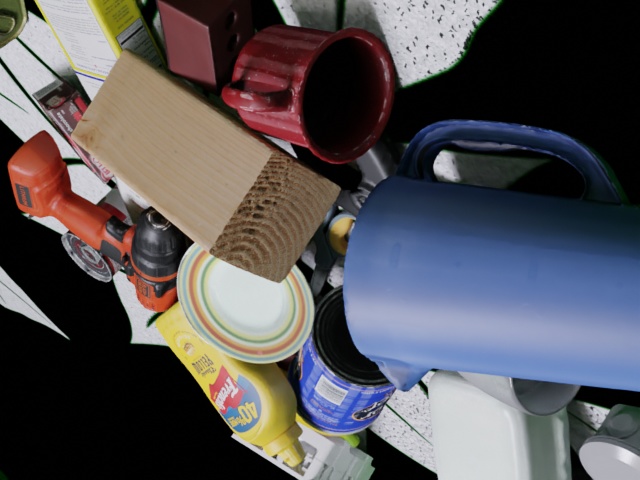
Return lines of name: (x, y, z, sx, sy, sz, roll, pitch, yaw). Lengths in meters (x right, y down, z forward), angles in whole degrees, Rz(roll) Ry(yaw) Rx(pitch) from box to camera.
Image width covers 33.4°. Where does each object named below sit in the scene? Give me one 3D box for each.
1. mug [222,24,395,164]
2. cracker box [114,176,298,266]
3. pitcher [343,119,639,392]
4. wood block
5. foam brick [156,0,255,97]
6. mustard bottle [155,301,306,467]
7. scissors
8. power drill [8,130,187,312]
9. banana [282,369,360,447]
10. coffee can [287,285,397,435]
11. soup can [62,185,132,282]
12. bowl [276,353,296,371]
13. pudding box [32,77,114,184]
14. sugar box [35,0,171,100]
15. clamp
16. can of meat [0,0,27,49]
mug: (-0.016, -0.104, 0.744, 0.082, 0.117, 0.093, 20, 119, 43)
cracker box: (-0.104, -0.005, 1.039, 0.164, 0.072, 0.213, 26, 150, 28)
pitcher: (0.147, 0.020, 0.684, 0.243, 0.144, 0.149, 6, 136, 31)
wood block: (-0.095, -0.061, 0.847, 0.206, 0.091, 0.090, 36, -174, 39)
foam brick: (-0.085, -0.160, 0.811, 0.051, 0.053, 0.078, 30, 152, 21)
mustard bottle: (-0.076, 0.134, 1.020, 0.191, 0.058, 0.096, 54, 139, 1)
scissors: (-0.006, 0.001, 0.981, 0.096, 0.016, 0.202, 45, 152, -3)
power drill: (-0.204, -0.020, 1.000, 0.188, 0.057, 0.184, 37, 154, 9)
banana: (-0.048, 0.158, 1.114, 0.198, 0.037, 0.069, 27, 148, 26)
coffee can: (0.029, 0.114, 1.003, 0.103, 0.102, 0.140, 37, 152, 9)
soup can: (-0.212, -0.014, 1.127, 0.068, 0.102, 0.068, 31, 151, 19)
bowl: (-0.020, 0.136, 1.149, 0.162, 0.055, 0.162, 31, 150, 20)
pudding box: (-0.236, -0.110, 1.053, 0.090, 0.039, 0.114, 57, 172, -26)
sugar box: (-0.185, -0.171, 0.931, 0.093, 0.048, 0.176, 20, 149, 38)
clamp: (0.044, -0.032, 0.842, 0.210, 0.036, 0.165, 42, 146, 2)
can of meat: (-0.330, -0.240, 1.004, 0.084, 0.057, 0.102, 36, 151, 15)
